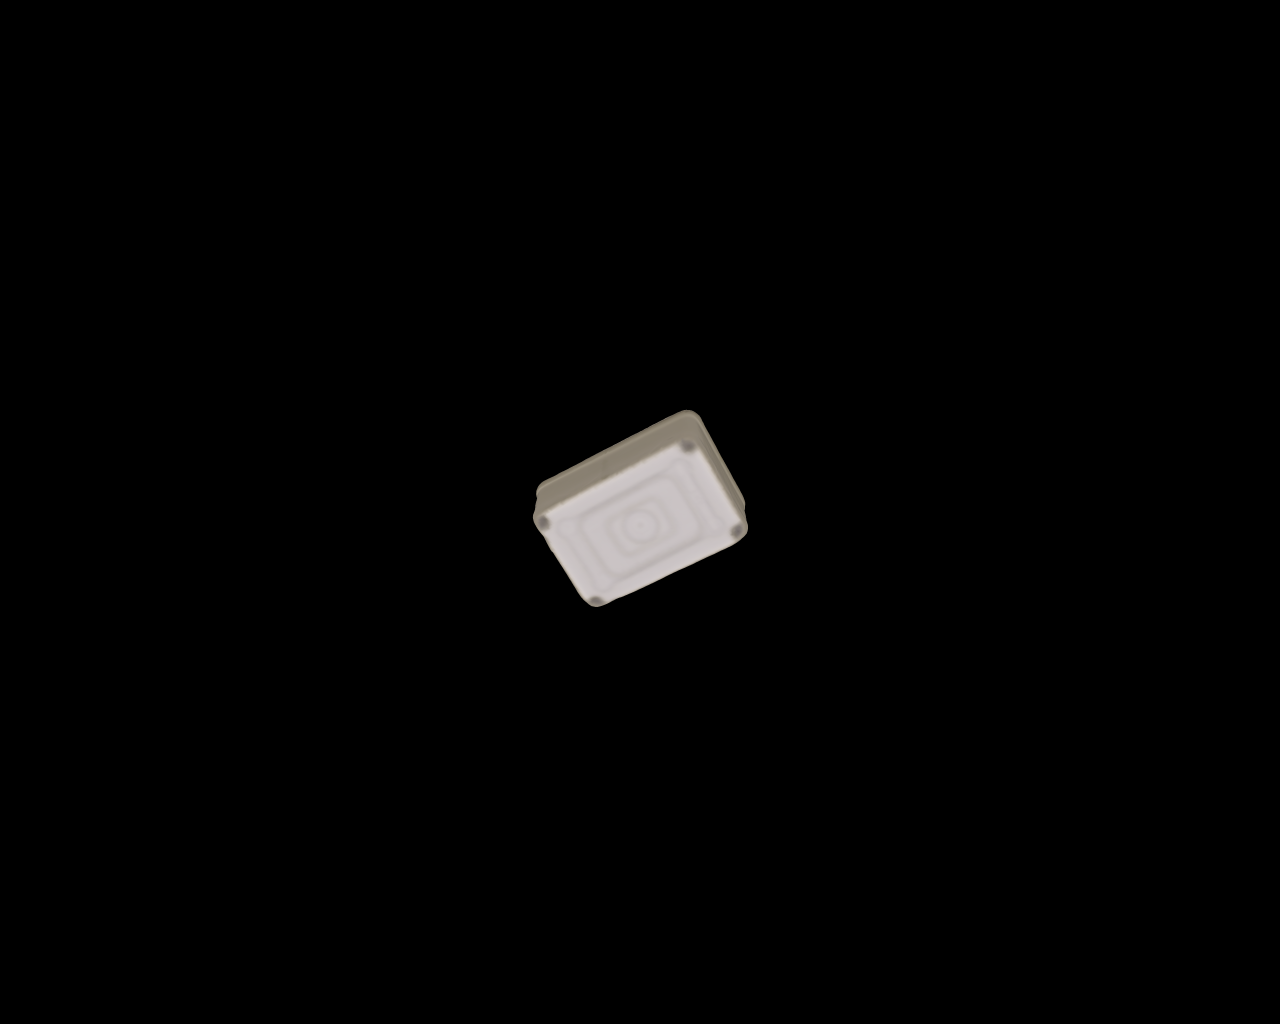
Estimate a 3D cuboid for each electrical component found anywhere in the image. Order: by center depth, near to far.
[{"bbox_3d":[0.001,-0.003,0.650,0.113,0.078,0.057,-26,21,11],"label":"electrical component"}]
